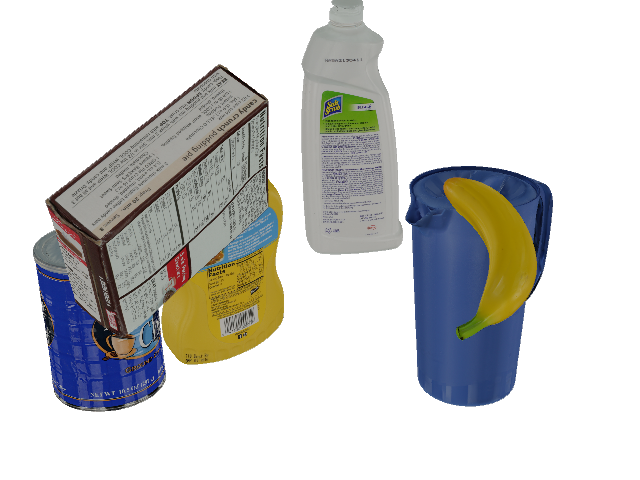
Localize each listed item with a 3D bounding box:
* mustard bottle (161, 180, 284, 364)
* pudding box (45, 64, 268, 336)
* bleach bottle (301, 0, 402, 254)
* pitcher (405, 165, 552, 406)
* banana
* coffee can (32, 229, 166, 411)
[{"bbox_3d":[-0.073,-0.001,0.783,0.096,0.192,0.058,-20,43,-25],"label":"mustard bottle"},{"bbox_3d":[-0.073,-0.018,0.517,0.039,0.113,0.090,35,-28,19],"label":"pudding box"},{"bbox_3d":[0.032,-0.109,1.033,0.102,0.251,0.068,-5,31,-8],"label":"bleach bottle"},{"bbox_3d":[0.169,0.047,1.145,0.149,0.243,0.145,3,24,10],"label":"pitcher"},{"bbox_3d":[0.140,0.003,0.880,0.069,0.037,0.197,-2,38,5],"label":"banana"},{"bbox_3d":[-0.195,0.065,0.950,0.103,0.140,0.103,-2,24,0],"label":"coffee can"}]
